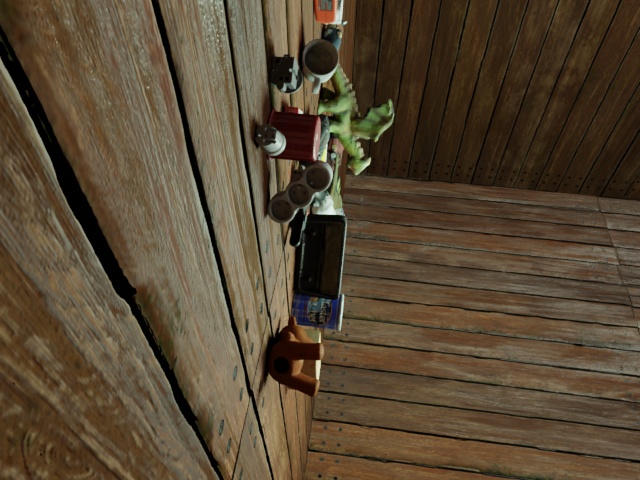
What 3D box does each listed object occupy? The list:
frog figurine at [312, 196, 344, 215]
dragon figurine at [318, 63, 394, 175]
[{"bbox_3d":[0.005,-0.086,1.701,0.157,0.122,0.140,38,58,-41],"label":"frog figurine"},{"bbox_3d":[0.111,-0.407,1.613,0.123,0.243,0.405,-50,148,-73],"label":"dragon figurine"}]
